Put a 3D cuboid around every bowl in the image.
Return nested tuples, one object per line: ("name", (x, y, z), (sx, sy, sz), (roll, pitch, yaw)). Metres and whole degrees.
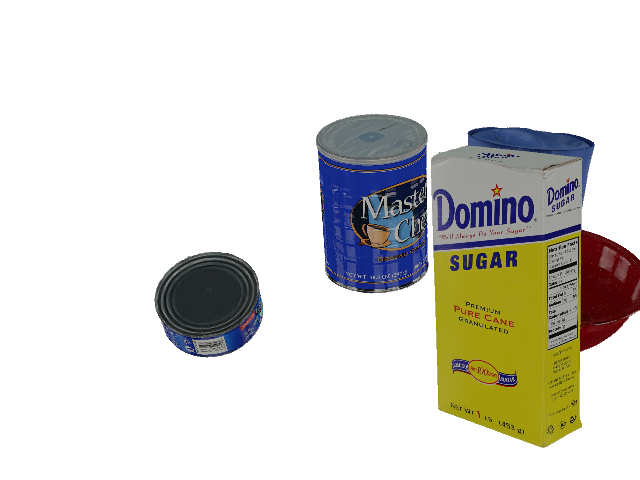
("bowl", (0.182, 0.046, 0.866), (0.162, 0.055, 0.162), (1, 29, -1))

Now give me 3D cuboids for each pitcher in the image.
("pitcher", (0.215, 0.003, 1.155), (0.148, 0.243, 0.145), (-8, 19, -37))

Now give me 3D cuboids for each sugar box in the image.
("sugar box", (0.116, 0.032, 0.675), (0.048, 0.176, 0.094), (-18, 19, -38))

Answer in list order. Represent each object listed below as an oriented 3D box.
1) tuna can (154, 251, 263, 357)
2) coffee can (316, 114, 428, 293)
("tuna can", (-0.090, 0.053, 0.874), (0.086, 0.086, 0.034), (0, -39, 8))
("coffee can", (0.051, -0.036, 1.013), (0.103, 0.140, 0.103), (-3, 29, 1))
